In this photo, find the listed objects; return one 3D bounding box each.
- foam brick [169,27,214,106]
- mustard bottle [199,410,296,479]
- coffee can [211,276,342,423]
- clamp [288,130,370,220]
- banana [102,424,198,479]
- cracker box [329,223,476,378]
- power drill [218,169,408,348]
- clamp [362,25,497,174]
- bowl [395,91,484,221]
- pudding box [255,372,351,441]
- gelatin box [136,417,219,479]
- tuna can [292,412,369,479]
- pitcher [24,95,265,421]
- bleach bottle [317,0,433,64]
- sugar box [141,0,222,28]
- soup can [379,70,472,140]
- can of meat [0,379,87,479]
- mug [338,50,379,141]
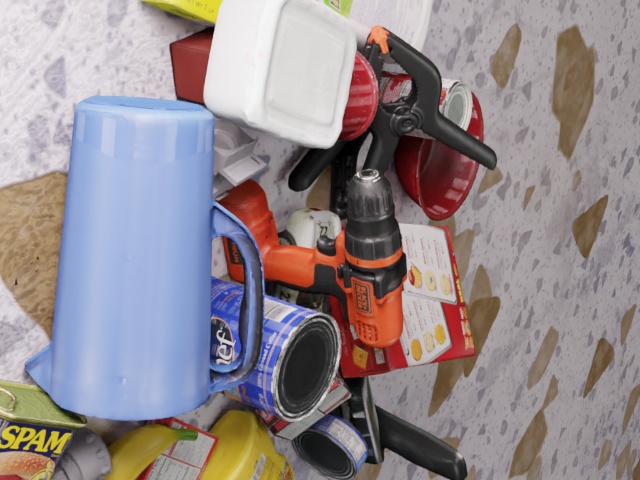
[{"bbox_3d":[-0.085,-0.154,0.929,0.078,0.051,0.053,-37,133,-44],"label":"foam brick"},{"bbox_3d":[-0.067,0.266,1.135,0.096,0.058,0.191,-68,149,-31],"label":"mustard bottle"},{"bbox_3d":[-0.066,0.098,0.986,0.102,0.140,0.103,-29,126,-48],"label":"coffee can"},{"bbox_3d":[0.027,-0.105,1.135,0.171,0.039,0.120,-63,155,-12],"label":"clamp"},{"bbox_3d":[-0.186,0.238,0.945,0.069,0.037,0.197,36,77,-11],"label":"banana"},{"bbox_3d":[0.090,0.066,1.222,0.213,0.072,0.164,1,76,-57],"label":"cracker box"},{"bbox_3d":[-0.007,0.001,0.990,0.057,0.188,0.184,-38,135,-40],"label":"power drill"},{"bbox_3d":[0.078,-0.118,1.092,0.164,0.036,0.210,-27,127,4],"label":"clamp"},{"bbox_3d":[0.136,-0.107,1.280,0.161,0.055,0.162,-29,127,-48],"label":"bowl"},{"bbox_3d":[-0.015,0.170,1.125,0.090,0.039,0.113,-36,163,-2],"label":"pudding box"},{"bbox_3d":[-0.144,0.209,1.022,0.089,0.030,0.073,41,71,-55],"label":"gelatin box"},{"bbox_3d":[0.012,0.235,1.216,0.033,0.086,0.086,-49,140,-36],"label":"tuna can"},{"bbox_3d":[-0.135,0.012,0.849,0.148,0.145,0.243,-9,108,-52],"label":"pitcher"},{"bbox_3d":[0.019,-0.249,1.036,0.250,0.068,0.102,14,85,-54],"label":"bleach bottle"},{"bbox_3d":[-0.087,-0.270,0.879,0.093,0.048,0.176,9,98,-57],"label":"sugar box"},{"bbox_3d":[0.107,-0.147,1.173,0.068,0.102,0.068,-25,122,-51],"label":"soup can"},{"bbox_3d":[-0.242,0.157,0.813,0.102,0.058,0.084,25,97,-56],"label":"can of meat"},{"bbox_3d":[-0.008,-0.150,1.025,0.081,0.093,0.117,-14,85,-48],"label":"mug"}]
